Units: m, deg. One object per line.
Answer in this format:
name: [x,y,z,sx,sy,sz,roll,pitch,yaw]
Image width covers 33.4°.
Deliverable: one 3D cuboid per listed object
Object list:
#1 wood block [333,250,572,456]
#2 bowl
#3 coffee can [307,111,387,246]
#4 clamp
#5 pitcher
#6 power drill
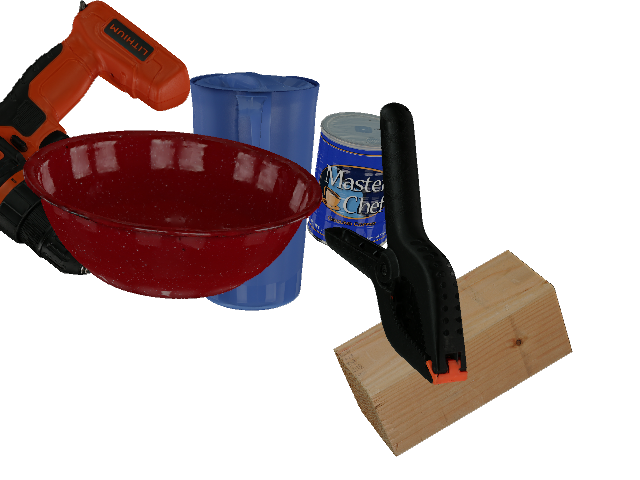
wood block: [0.131,0.110,1.055,0.206,0.091,0.090,-28,32,-9]
bowl: [-0.082,-0.011,0.590,0.162,0.055,0.162,7,21,-3]
coffee can: [0.043,-0.073,1.300,0.102,0.140,0.103,6,28,-4]
clamp: [0.064,0.011,0.811,0.036,0.210,0.165,-5,-43,-23]
pitcher: [-0.072,-0.051,1.120,0.145,0.243,0.148,16,21,40]
power drill: [-0.187,-0.083,0.800,0.184,0.187,0.057,39,-27,10]
